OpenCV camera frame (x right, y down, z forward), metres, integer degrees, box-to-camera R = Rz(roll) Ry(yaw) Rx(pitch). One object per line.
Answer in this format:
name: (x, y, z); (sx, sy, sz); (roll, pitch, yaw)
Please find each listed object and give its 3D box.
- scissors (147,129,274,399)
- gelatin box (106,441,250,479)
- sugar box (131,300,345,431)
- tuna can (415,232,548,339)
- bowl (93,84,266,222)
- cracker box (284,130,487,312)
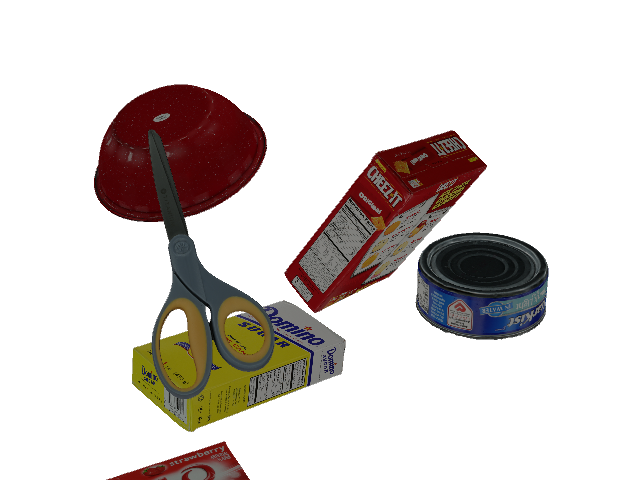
scissors: (-0.081, 0.014, 0.772); (0.096, 0.202, 0.016); (1, -17, -4)
gelatin box: (-0.078, 0.149, 0.572); (0.089, 0.030, 0.073); (-14, 26, -21)
sugar box: (-0.072, 0.109, 0.972); (0.175, 0.048, 0.093); (-19, 35, -37)
tuna can: (0.106, 0.028, 0.700); (0.086, 0.034, 0.086); (-1, 28, 0)
bowl: (-0.132, -0.089, 0.943); (0.162, 0.055, 0.162); (-9, 42, 8)
cracker box: (0.073, -0.024, 1.246); (0.163, 0.072, 0.214); (-22, -24, -49)
